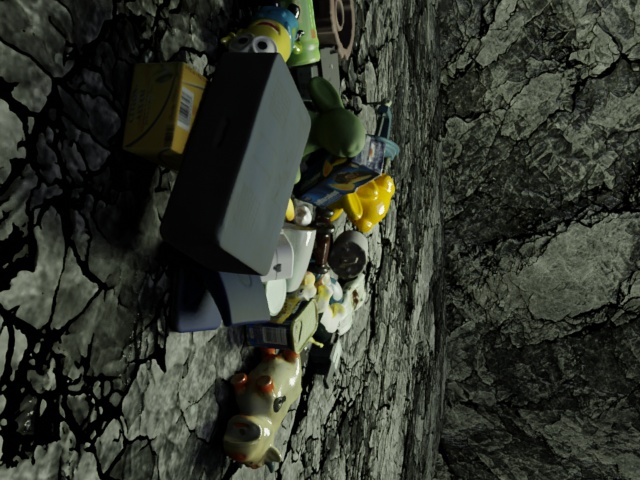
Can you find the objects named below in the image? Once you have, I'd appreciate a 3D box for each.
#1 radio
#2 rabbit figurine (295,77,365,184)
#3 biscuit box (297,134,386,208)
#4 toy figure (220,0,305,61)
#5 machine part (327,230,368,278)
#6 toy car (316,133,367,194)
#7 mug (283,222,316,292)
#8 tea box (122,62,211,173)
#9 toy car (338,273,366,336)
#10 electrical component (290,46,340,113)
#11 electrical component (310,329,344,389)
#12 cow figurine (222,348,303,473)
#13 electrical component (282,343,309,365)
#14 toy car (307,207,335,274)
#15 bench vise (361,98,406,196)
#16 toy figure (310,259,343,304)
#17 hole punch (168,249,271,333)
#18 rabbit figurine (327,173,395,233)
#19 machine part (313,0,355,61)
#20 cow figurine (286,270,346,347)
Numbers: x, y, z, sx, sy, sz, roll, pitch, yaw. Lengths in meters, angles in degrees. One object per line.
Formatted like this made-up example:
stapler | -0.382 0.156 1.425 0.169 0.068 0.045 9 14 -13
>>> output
radio | -0.083 -0.080 0.598 0.131 0.073 0.229 54 47 -61
rabbit figurine | -0.006 -0.167 0.844 0.121 0.170 0.159 64 35 -52
biscuit box | 0.032 -0.116 0.935 0.059 0.203 0.063 20 67 -23
toy figure | -0.076 -0.279 0.779 0.180 0.082 0.089 -72 152 -43
machine part | 0.060 0.026 1.116 0.243 0.079 0.079 -56 145 -79
toy car | 0.048 -0.176 1.054 0.103 0.109 0.161 -27 112 -38
mug | -0.053 0.027 0.883 0.109 0.081 0.107 -13 115 -78
tea box | -0.143 -0.127 0.625 0.169 0.068 0.098 26 70 -69
toy car | 0.060 0.141 1.213 0.202 0.056 0.073 -51 138 -59
electrical component | -0.007 -0.296 0.995 0.134 0.058 0.114 -52 137 -59
electrical component | 0.011 0.247 1.104 0.074 0.048 0.119 72 28 -42
cow figurine | -0.085 0.253 0.804 0.195 0.086 0.127 -47 129 -61
electrical component | -0.045 0.203 0.985 0.094 0.021 0.063 -47 134 -60
toy car | -0.002 -0.003 0.982 0.202 0.053 0.089 -82 -176 -74
bench vise | 0.140 -0.220 1.307 0.223 0.129 0.240 35 66 -65
toy figure | 0.004 0.084 1.061 0.154 0.058 0.064 62 7 -50
hole punch | -0.122 0.058 0.678 0.142 0.092 0.115 11 77 -66
rabbit figurine | 0.065 -0.106 1.169 0.173 0.122 0.162 55 49 -37
machine part | 0.023 -0.446 1.063 0.179 0.056 0.179 2 90 -71
cow figurine | -0.021 0.123 0.969 0.167 0.068 0.098 54 55 -45
